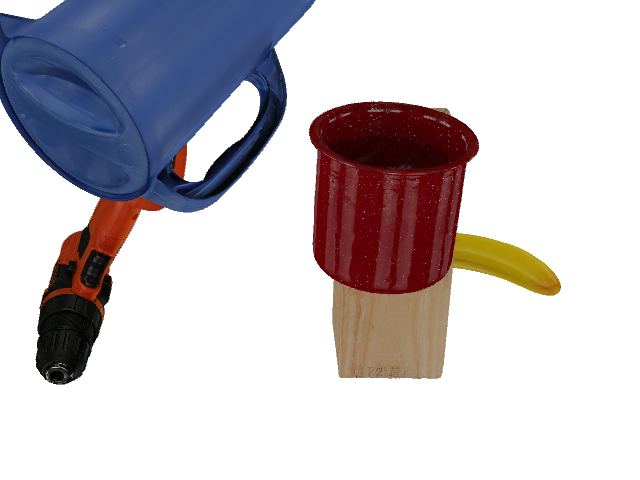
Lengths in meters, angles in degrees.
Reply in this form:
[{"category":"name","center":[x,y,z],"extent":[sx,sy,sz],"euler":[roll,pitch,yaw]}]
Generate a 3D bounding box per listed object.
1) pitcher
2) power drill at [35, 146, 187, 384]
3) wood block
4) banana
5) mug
[{"category":"pitcher","center":[-0.096,-0.142,0.765],"extent":[0.145,0.149,0.242],"euler":[16,49,32]},{"category":"power drill","center":[-0.176,0.005,0.873],"extent":[0.057,0.188,0.184],"euler":[25,28,-20]},{"category":"wood block","center":[0.059,0.003,0.874],"extent":[0.090,0.206,0.091],"euler":[1,27,-3]},{"category":"banana","center":[0.167,0.023,1.126],"extent":[0.198,0.037,0.069],"euler":[10,38,30]},{"category":"mug","center":[0.042,-0.029,0.612],"extent":[0.093,0.081,0.117],"euler":[13,31,15]}]
